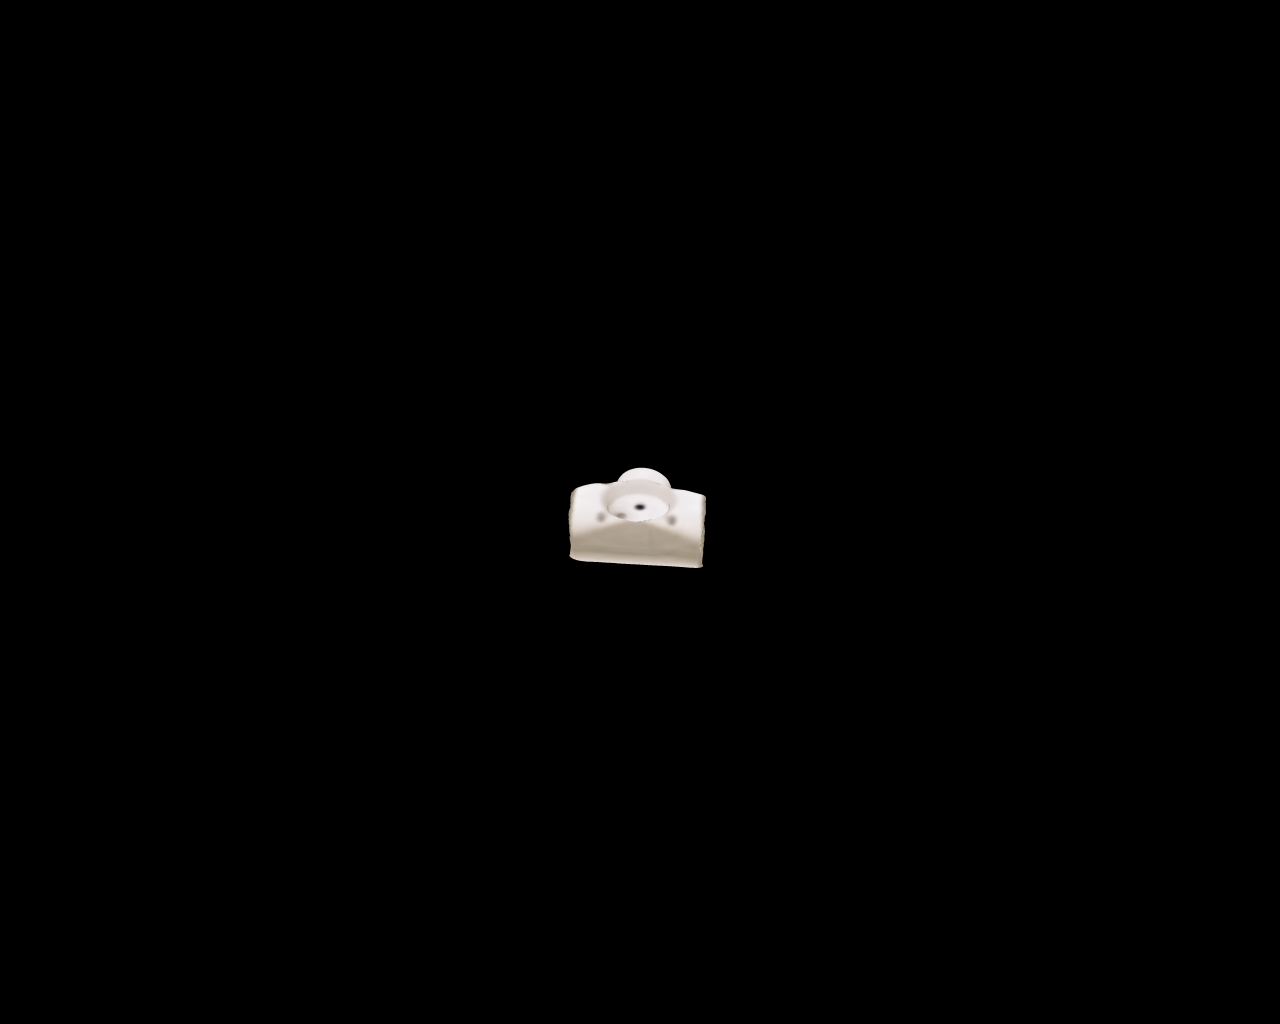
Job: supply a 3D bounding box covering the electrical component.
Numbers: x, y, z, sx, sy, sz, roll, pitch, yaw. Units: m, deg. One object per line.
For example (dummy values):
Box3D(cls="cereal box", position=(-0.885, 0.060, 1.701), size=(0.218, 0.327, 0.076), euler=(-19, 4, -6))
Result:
Box3D(cls="electrical component", position=(0.001, -0.003, 0.650), size=(0.077, 0.044, 0.079), euler=(4, 40, 5))
